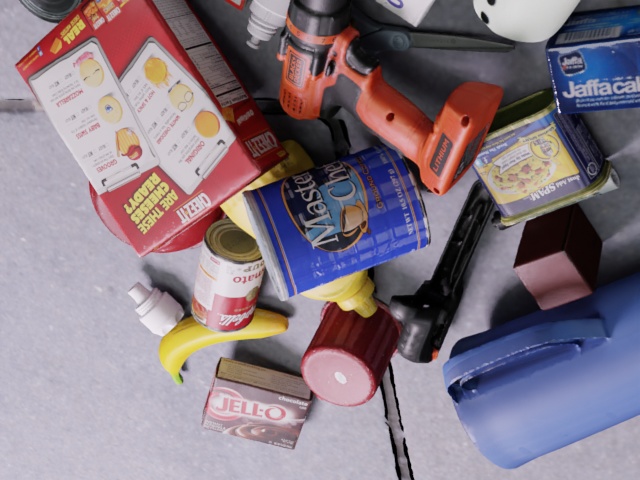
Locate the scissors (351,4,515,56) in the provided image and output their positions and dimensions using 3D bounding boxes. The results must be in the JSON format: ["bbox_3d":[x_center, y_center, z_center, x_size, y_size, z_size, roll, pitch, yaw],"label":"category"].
[{"bbox_3d":[0.058,-0.158,0.914,0.202,0.016,0.096,21,132,10],"label":"scissors"}]

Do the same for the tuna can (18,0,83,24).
[{"bbox_3d":[-0.242,-0.242,0.975,0.086,0.033,0.086,12,129,16],"label":"tuna can"}]

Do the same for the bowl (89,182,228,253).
[{"bbox_3d":[-0.175,-0.042,1.081,0.162,0.055,0.162,13,129,16],"label":"bowl"}]

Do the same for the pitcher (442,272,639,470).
[{"bbox_3d":[0.238,0.106,0.953,0.243,0.149,0.145,-30,98,34],"label":"pitcher"}]

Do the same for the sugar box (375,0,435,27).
[{"bbox_3d":[0.025,-0.249,0.827,0.176,0.048,0.093,35,152,1],"label":"sugar box"}]

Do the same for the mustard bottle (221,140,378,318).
[{"bbox_3d":[-0.007,0.001,1.034,0.096,0.058,0.191,-31,108,24],"label":"mustard bottle"}]

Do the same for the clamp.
[{"bbox_3d":[0.112,0.047,0.991,0.036,0.164,0.210,29,156,18],"label":"clamp"}]

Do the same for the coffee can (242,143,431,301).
[{"bbox_3d":[0.014,-0.018,0.942,0.140,0.103,0.103,-20,121,-6],"label":"coffee can"}]

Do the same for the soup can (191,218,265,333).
[{"bbox_3d":[-0.093,0.036,1.094,0.068,0.068,0.102,22,130,8],"label":"soup can"}]

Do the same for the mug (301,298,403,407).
[{"bbox_3d":[0.025,0.122,1.095,0.093,0.081,0.117,34,131,-3],"label":"mug"}]

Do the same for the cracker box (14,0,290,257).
[{"bbox_3d":[-0.152,-0.118,0.963,0.164,0.072,0.213,-32,92,32],"label":"cracker box"}]

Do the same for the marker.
[{"bbox_3d":[0.204,-0.034,0.939,0.121,0.020,0.020,-22,113,35],"label":"marker"}]

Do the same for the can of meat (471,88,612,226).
[{"bbox_3d":[0.179,-0.071,0.898,0.102,0.057,0.084,-23,111,35],"label":"can of meat"}]

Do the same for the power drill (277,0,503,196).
[{"bbox_3d":[0.051,-0.134,0.852,0.188,0.057,0.184,36,149,16],"label":"power drill"}]

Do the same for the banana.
[{"bbox_3d":[-0.121,0.107,1.184,0.069,0.037,0.198,31,138,-32],"label":"banana"}]

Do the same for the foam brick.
[{"bbox_3d":[0.209,0.014,0.934,0.051,0.078,0.053,-24,113,34],"label":"foam brick"}]

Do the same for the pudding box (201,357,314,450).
[{"bbox_3d":[-0.070,0.184,1.198,0.113,0.039,0.090,13,131,-6],"label":"pudding box"}]

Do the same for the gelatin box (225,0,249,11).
[{"bbox_3d":[-0.081,-0.242,0.886,0.073,0.030,0.089,32,155,-2],"label":"gelatin box"}]
